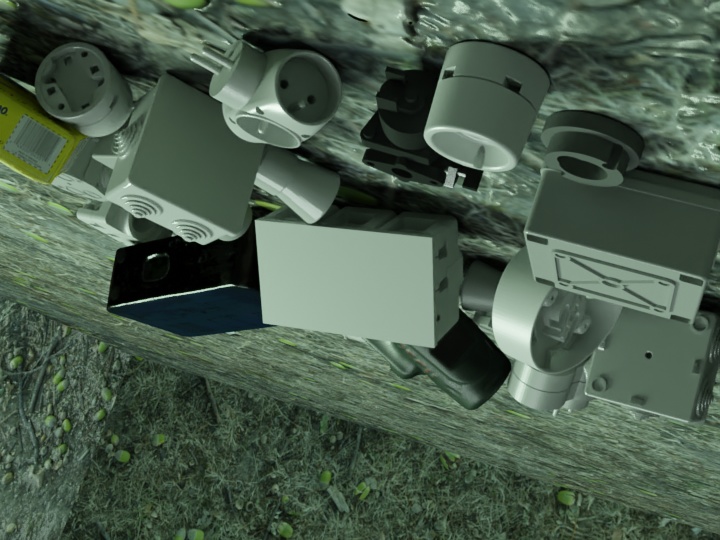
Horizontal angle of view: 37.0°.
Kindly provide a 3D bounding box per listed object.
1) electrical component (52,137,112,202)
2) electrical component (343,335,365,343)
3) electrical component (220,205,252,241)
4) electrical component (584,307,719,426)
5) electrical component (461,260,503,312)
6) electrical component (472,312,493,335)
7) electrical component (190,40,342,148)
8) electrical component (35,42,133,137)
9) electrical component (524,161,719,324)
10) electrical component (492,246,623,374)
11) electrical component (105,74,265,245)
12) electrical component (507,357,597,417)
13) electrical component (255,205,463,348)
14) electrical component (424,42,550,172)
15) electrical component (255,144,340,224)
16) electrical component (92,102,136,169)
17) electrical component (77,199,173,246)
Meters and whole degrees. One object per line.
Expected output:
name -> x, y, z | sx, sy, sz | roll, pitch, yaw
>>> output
electrical component -> -0.249, -0.099, 0.955 | 0.080, 0.051, 0.080 | 19, 168, 4
electrical component -> 0.010, 0.045, 1.158 | 0.062, 0.061, 0.096 | 15, 167, 20
electrical component -> -0.134, -0.060, 0.963 | 0.043, 0.043, 0.081 | 13, 166, 27
electrical component -> 0.227, 0.067, 0.826 | 0.100, 0.099, 0.048 | 13, 179, 27
electrical component -> 0.119, 0.019, 0.911 | 0.055, 0.045, 0.045 | 15, 167, 21
electrical component -> 0.138, 0.045, 0.994 | 0.066, 0.048, 0.055 | 24, 175, -18
electrical component -> -0.062, -0.109, 0.632 | 0.079, 0.044, 0.077 | 26, 166, -27
electrical component -> -0.190, -0.124, 0.749 | 0.055, 0.055, 0.047 | 17, 171, 14
electrical component -> 0.161, -0.017, 0.655 | 0.109, 0.056, 0.108 | 16, 167, 17
electrical component -> 0.145, 0.026, 0.787 | 0.064, 0.099, 0.099 | 17, 169, 41
electrical component -> -0.122, -0.074, 0.755 | 0.100, 0.099, 0.048 | 27, 153, -30
electrical component -> 0.187, 0.097, 0.941 | 0.138, 0.073, 0.052 | -9, -144, -32
electrical component -> 0.000, 0.000, 0.850 | 0.150, 0.089, 0.062 | 7, -158, 24
electrical component -> 0.063, -0.081, 0.547 | 0.055, 0.047, 0.055 | 19, 168, 4
electrical component -> -0.053, -0.069, 0.805 | 0.065, 0.044, 0.044 | 30, 165, -23
electrical component -> -0.150, -0.090, 0.845 | 0.100, 0.048, 0.100 | 7, 162, 47
electrical component -> -0.240, -0.057, 1.129 | 0.056, 0.050, 0.089 | 11, 165, 38
